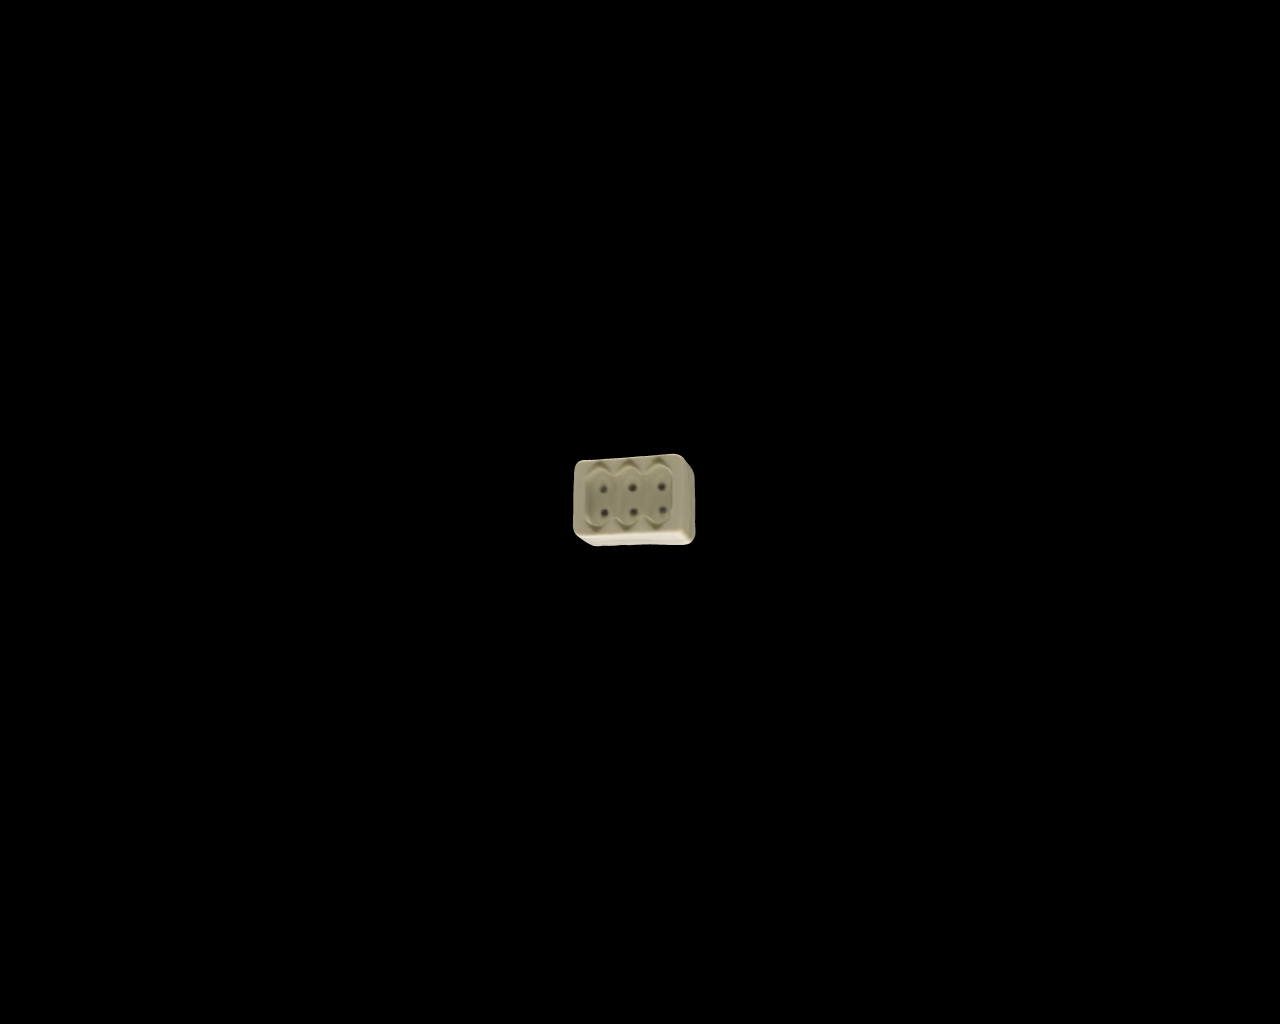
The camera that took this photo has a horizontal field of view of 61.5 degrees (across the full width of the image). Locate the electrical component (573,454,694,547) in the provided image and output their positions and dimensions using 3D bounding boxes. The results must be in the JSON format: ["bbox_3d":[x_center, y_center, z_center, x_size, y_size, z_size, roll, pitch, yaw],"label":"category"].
[{"bbox_3d":[0.001,-0.003,0.650,0.066,0.047,0.076,-2,-11,12],"label":"electrical component"}]
